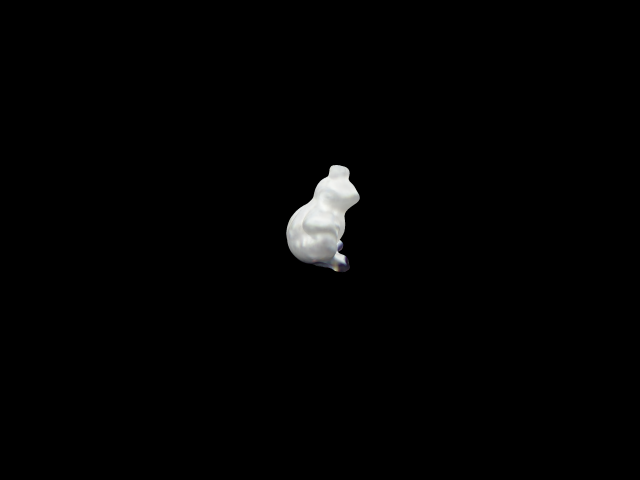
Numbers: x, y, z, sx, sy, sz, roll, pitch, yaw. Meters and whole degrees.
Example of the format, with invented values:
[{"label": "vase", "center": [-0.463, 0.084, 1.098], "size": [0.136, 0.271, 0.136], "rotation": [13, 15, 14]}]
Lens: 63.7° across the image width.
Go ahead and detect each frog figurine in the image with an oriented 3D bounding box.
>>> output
[{"label": "frog figurine", "center": [0.003, -0.043, 0.850], "size": [0.123, 0.156, 0.140], "rotation": [4, 25, 9]}]
